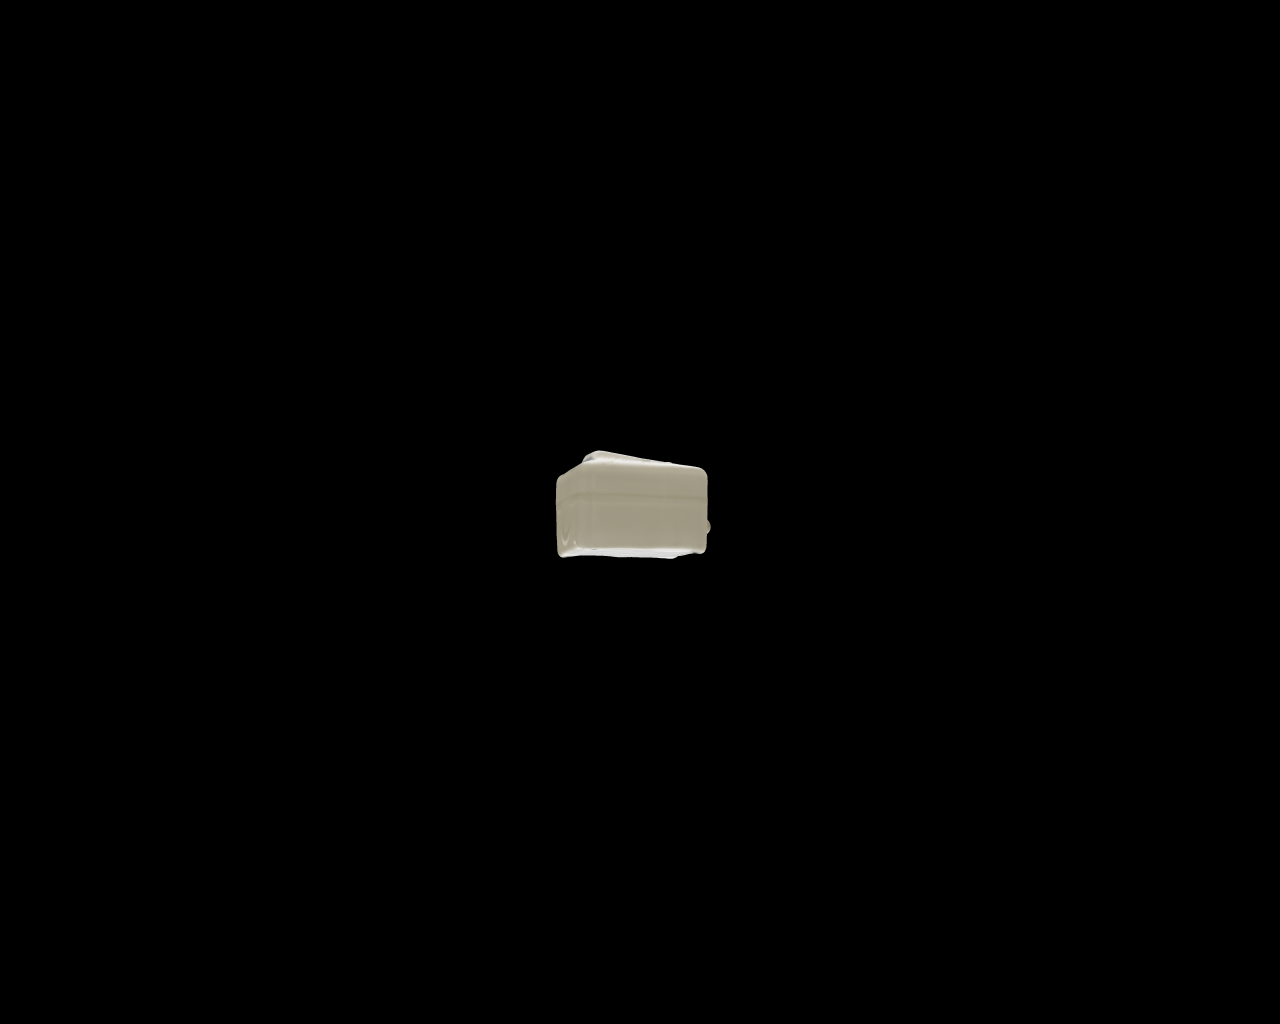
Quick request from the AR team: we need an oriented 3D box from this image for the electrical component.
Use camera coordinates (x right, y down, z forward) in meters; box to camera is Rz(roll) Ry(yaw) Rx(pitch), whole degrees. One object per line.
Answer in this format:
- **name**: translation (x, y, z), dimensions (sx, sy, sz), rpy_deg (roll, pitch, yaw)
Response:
- **electrical component**: translation (0.001, -0.003, 0.650), dimensions (0.096, 0.061, 0.061), rpy_deg (2, -7, -18)
